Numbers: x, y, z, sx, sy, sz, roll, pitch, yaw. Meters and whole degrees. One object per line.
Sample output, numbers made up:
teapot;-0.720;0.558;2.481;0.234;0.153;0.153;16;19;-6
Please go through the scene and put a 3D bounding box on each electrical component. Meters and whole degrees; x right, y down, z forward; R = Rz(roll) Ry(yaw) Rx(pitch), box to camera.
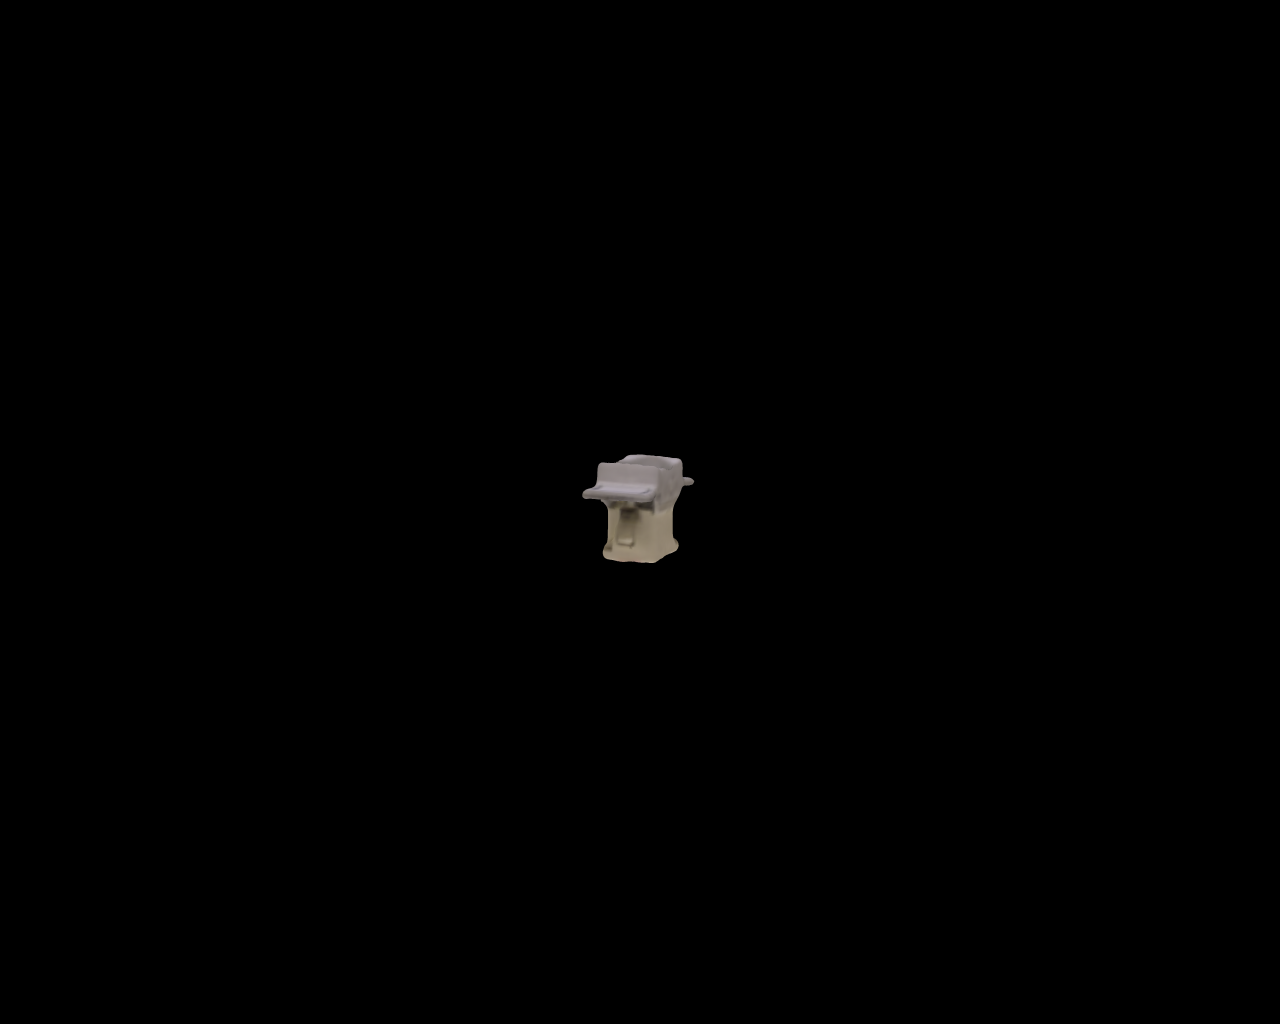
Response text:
electrical component;0.001;-0.003;0.650;0.042;0.063;0.081;4;10;23
